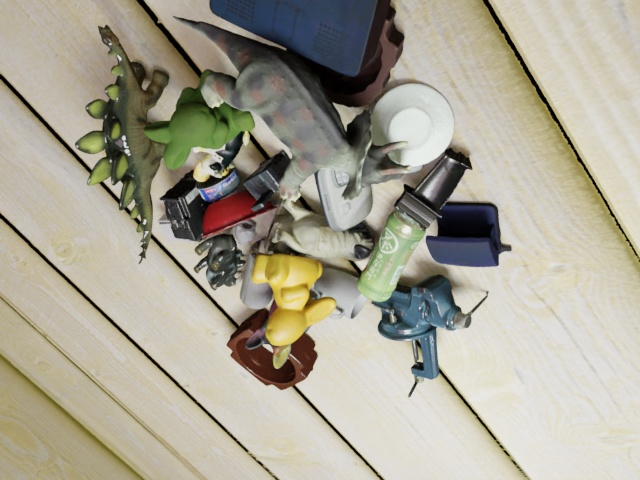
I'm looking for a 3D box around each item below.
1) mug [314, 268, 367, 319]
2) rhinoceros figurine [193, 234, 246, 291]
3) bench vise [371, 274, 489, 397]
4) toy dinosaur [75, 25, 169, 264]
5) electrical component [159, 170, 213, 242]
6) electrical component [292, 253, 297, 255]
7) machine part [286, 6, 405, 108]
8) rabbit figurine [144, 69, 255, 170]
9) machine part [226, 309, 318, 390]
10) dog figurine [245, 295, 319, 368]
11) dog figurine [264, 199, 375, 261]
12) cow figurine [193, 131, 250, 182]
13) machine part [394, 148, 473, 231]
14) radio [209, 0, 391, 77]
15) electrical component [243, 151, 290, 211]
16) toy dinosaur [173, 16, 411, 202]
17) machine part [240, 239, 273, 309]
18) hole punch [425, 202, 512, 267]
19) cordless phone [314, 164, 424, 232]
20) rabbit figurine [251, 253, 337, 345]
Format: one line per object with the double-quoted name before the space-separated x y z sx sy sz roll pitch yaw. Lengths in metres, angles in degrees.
"mug" 0.035 0.114 1.124 0.107 0.109 0.080 29 147 23
"rhinoceros figurine" -0.222 0.051 1.210 0.073 0.112 0.190 37 150 16
"bench vise" 0.204 0.180 1.052 0.224 0.129 0.240 5 113 37
"toy dinosaur" -0.360 -0.166 1.035 0.105 0.198 0.470 16 133 23
"electrical component" -0.266 -0.063 1.130 0.058 0.115 0.134 9 130 26
"electrical component" -0.060 0.063 1.139 0.045 0.102 0.078 22 126 18
"machine part" 0.037 -0.287 0.795 0.180 0.056 0.179 16 135 17
"rabbit figurine" -0.203 -0.192 0.861 0.159 0.170 0.121 -29 104 10
"machine part" -0.121 0.279 1.374 0.201 0.087 0.201 43 136 -7
"dog figurine" -0.080 0.187 1.170 0.108 0.219 0.191 36 136 2
"dog figurine" -0.003 0.000 1.057 0.190 0.121 0.172 21 174 -13
"cow figurine" -0.184 -0.174 1.008 0.098 0.068 0.167 21 126 2
"machine part" 0.185 -0.085 0.869 0.084 0.039 0.139 42 118 7
"radio" -0.025 -0.322 0.703 0.230 0.073 0.131 25 136 5
"electrical component" -0.101 -0.106 0.991 0.075 0.119 0.047 -21 116 44
"toy dinosaur" -0.040 -0.189 0.761 0.404 0.131 0.192 45 143 -18
"machine part" -0.132 0.080 1.207 0.079 0.079 0.243 27 136 7
"hole punch" 0.245 0.007 0.913 0.142 0.092 0.115 0 131 26
"cordless phone" 0.089 -0.097 0.925 0.184 0.089 0.146 -7 123 12
"rabbit figurine" -0.058 0.117 1.034 0.162 0.173 0.122 16 164 -38
